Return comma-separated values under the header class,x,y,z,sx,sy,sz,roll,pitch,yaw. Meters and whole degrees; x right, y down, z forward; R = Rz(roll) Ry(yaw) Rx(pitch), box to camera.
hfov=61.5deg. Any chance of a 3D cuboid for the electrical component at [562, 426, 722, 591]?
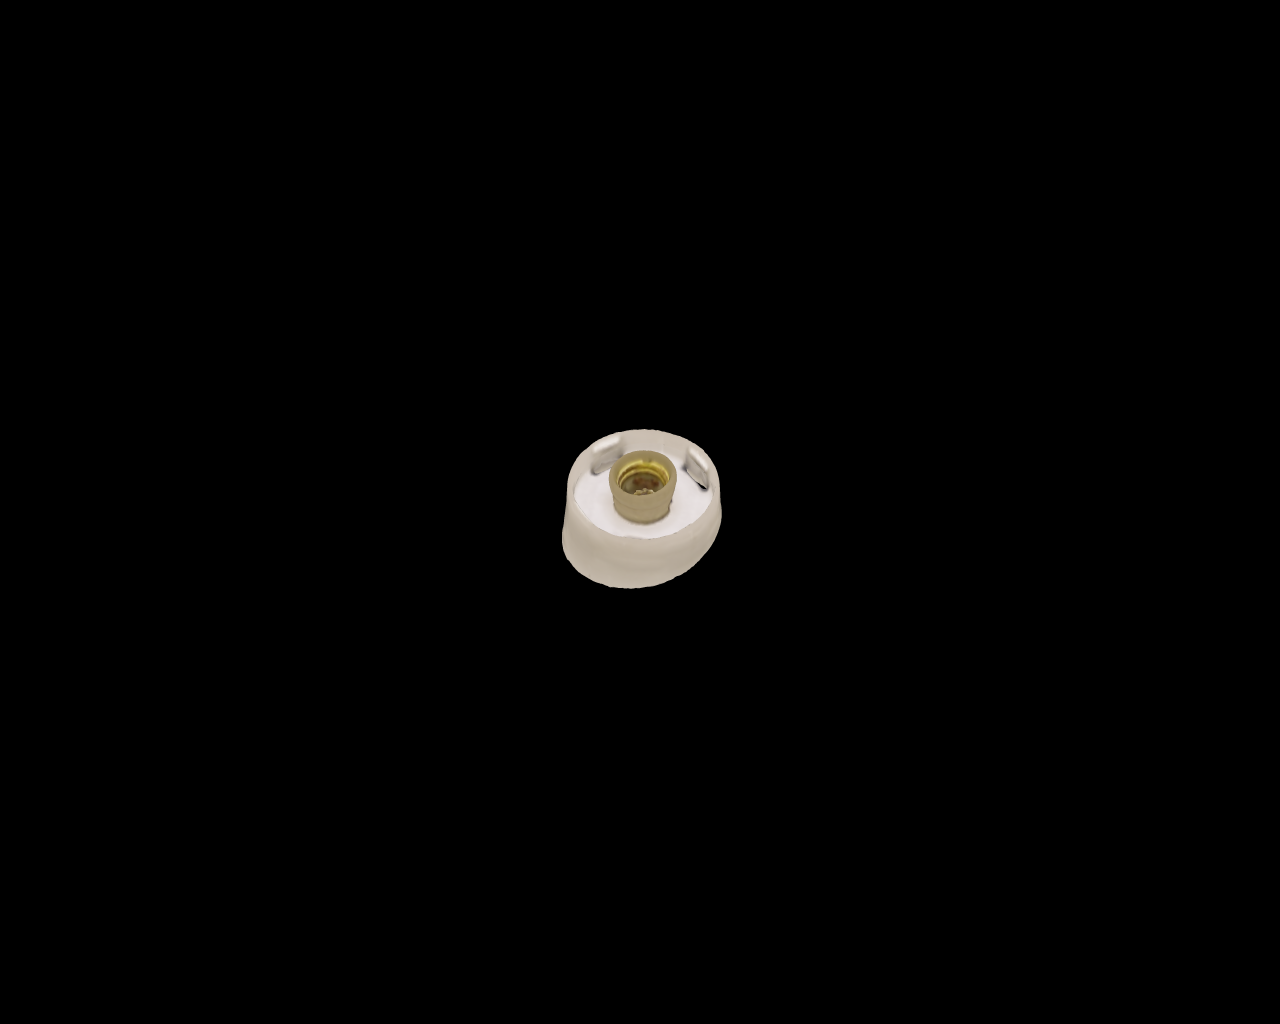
class,x,y,z,sx,sy,sz,roll,pitch,yaw
electrical component,0.001,-0.003,0.650,0.099,0.099,0.064,0,-41,0
